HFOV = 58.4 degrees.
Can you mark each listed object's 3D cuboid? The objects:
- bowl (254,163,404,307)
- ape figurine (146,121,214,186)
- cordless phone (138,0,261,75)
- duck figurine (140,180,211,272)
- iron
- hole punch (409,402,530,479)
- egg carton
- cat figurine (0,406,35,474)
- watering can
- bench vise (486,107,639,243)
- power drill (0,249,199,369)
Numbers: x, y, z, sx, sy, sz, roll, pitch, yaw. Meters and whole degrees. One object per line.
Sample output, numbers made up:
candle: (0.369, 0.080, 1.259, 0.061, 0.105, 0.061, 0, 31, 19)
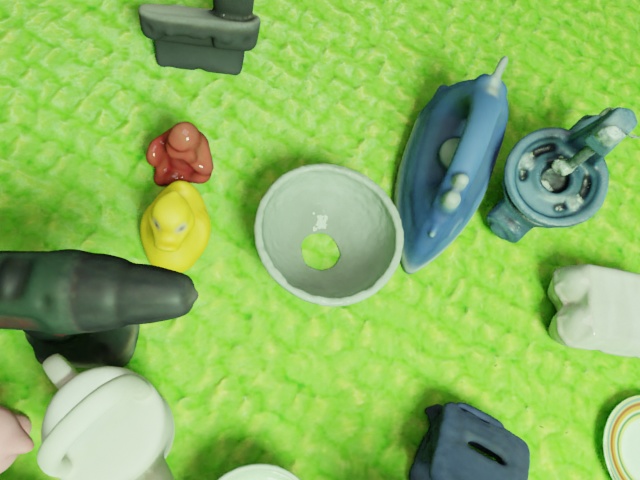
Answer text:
bowl: (0.006, 0.002, 0.650, 0.167, 0.074, 0.167, 4, 69, -9)
ape figurine: (-0.155, -0.102, 0.651, 0.078, 0.092, 0.076, 34, 67, 4)
cordless phone: (-0.141, -0.289, 0.675, 0.148, 0.185, 0.094, -1, 69, -11)
duck figurine: (-0.158, -0.024, 0.623, 0.077, 0.086, 0.104, 9, 68, -7)
iron: (0.164, -0.091, 0.681, 0.118, 0.141, 0.258, 22, 67, -1)
hole punch: (0.157, 0.224, 0.585, 0.108, 0.091, 0.101, 28, 67, 1)
egg carton: (0.348, 0.087, 0.686, 0.150, 0.069, 0.107, 9, 68, -7)
cat figurine: (-0.311, 0.166, 0.503, 0.128, 0.117, 0.067, 34, 67, 4)
watering can: (-0.174, 0.164, 0.488, 0.173, 0.194, 0.101, 25, 67, 0)
bench vise: (0.296, -0.110, 0.671, 0.121, 0.219, 0.207, 28, 67, 1)
power drill: (-0.222, 0.062, 0.511, 0.230, 0.208, 0.075, 5, 68, -9)
